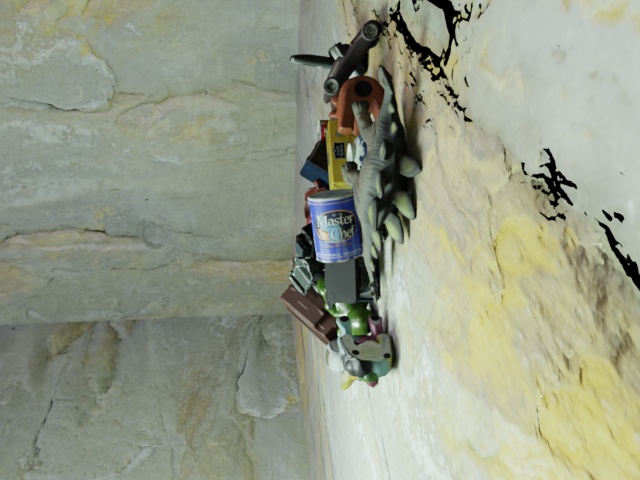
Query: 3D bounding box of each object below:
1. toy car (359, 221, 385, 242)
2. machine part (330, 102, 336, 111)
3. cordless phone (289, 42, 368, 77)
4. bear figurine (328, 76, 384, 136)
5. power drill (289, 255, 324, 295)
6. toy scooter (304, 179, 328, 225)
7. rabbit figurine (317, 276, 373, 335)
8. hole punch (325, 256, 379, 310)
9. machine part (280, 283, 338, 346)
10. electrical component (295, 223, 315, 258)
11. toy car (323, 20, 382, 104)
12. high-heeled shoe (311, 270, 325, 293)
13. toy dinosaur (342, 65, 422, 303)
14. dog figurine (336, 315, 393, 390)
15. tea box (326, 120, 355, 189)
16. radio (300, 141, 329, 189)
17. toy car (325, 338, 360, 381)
[{"bbox_3d":[0.107,-0.020,1.228,0.202,0.056,0.073,146,116,-78],"label":"toy car"},{"bbox_3d":[0.064,-0.403,1.502,0.179,0.056,0.179,-179,89,-82],"label":"machine part"},{"bbox_3d":[0.019,-0.451,1.340,0.147,0.184,0.088,-115,30,-73],"label":"cordless phone"},{"bbox_3d":[0.080,-0.268,1.162,0.196,0.120,0.132,117,147,-79],"label":"bear figurine"},{"bbox_3d":[0.024,0.064,1.403,0.086,0.207,0.231,55,149,24],"label":"power drill"},{"bbox_3d":[-0.005,-0.093,1.519,0.135,0.075,0.184,103,158,-56],"label":"toy scooter"},{"bbox_3d":[0.073,0.177,1.318,0.170,0.121,0.158,-124,26,-49],"label":"rabbit figurine"},{"bbox_3d":[0.074,0.089,1.237,0.116,0.092,0.142,-5,88,48],"label":"hole punch"},{"bbox_3d":[-0.009,0.218,1.541,0.201,0.087,0.201,36,169,34],"label":"machine part"},{"bbox_3d":[-0.003,-0.004,1.408,0.058,0.134,0.114,52,162,23],"label":"electrical component"},{"bbox_3d":[0.064,-0.386,1.165,0.202,0.053,0.089,-52,4,11],"label":"toy car"},{"bbox_3d":[0.018,0.177,1.600,0.248,0.145,0.086,99,168,-48],"label":"high-heeled shoe"},{"bbox_3d":[0.111,-0.093,1.019,0.199,0.105,0.470,-106,11,-51],"label":"toy dinosaur"},{"bbox_3d":[0.095,0.279,1.198,0.192,0.108,0.219,-105,11,-53],"label":"dog figurine"},{"bbox_3d":[0.069,-0.208,1.331,0.068,0.098,0.169,111,155,-73],"label":"tea box"},{"bbox_3d":[0.022,-0.197,1.505,0.073,0.131,0.229,-60,5,-8],"label":"radio"},{"bbox_3d":[0.066,0.311,1.427,0.162,0.103,0.109,-110,19,-74],"label":"toy car"}]
